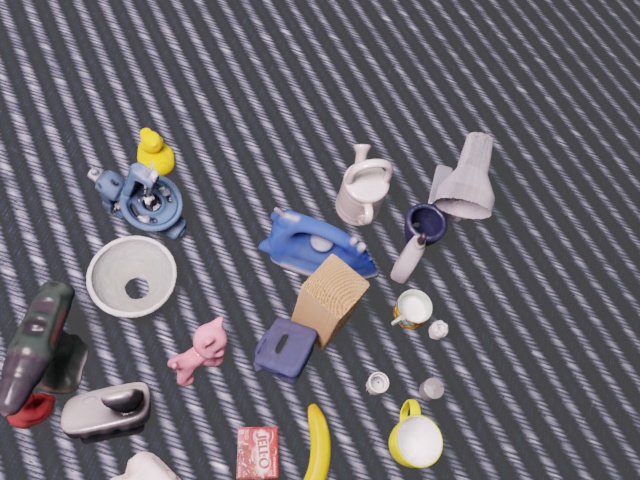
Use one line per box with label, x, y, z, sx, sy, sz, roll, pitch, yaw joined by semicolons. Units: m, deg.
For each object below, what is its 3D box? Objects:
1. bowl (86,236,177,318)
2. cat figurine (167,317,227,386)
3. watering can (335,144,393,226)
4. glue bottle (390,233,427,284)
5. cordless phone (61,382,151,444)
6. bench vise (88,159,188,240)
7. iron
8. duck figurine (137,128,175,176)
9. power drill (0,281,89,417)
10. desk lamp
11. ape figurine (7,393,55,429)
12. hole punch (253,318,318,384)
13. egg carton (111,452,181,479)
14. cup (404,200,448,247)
bowl;-0.361;0.080;1.116;0.167;0.074;0.167;4;64;-7
cat figurine;-0.220;0.202;1.057;0.128;0.118;0.067;-34;74;-21
watering can;0.093;-0.123;1.217;0.101;0.194;0.172;-22;70;-17
glue bottle;0.190;0.026;1.174;0.037;0.173;0.078;24;64;3
cordless phone;-0.364;0.278;0.961;0.148;0.185;0.094;-12;67;-14
bench vise;-0.366;-0.089;1.114;0.207;0.219;0.121;11;64;-3
iron;0.011;0.004;1.174;0.258;0.141;0.119;18;64;0
duck figurine;-0.359;-0.195;1.240;0.078;0.086;0.104;-26;71;-19
power drill;-0.463;0.196;0.971;0.075;0.208;0.229;7;64;-5
desk lamp;0.307;-0.121;1.239;0.118;0.213;0.203;16;64;-1
ape figurine;-0.509;0.283;0.987;0.077;0.092;0.076;38;65;10
hole punch;-0.068;0.209;1.093;0.101;0.091;0.109;26;64;4
egg carton;-0.282;0.437;0.963;0.150;0.069;0.107;39;65;10
cup;0.226;-0.031;1.250;0.091;0.095;0.118;30;64;6
